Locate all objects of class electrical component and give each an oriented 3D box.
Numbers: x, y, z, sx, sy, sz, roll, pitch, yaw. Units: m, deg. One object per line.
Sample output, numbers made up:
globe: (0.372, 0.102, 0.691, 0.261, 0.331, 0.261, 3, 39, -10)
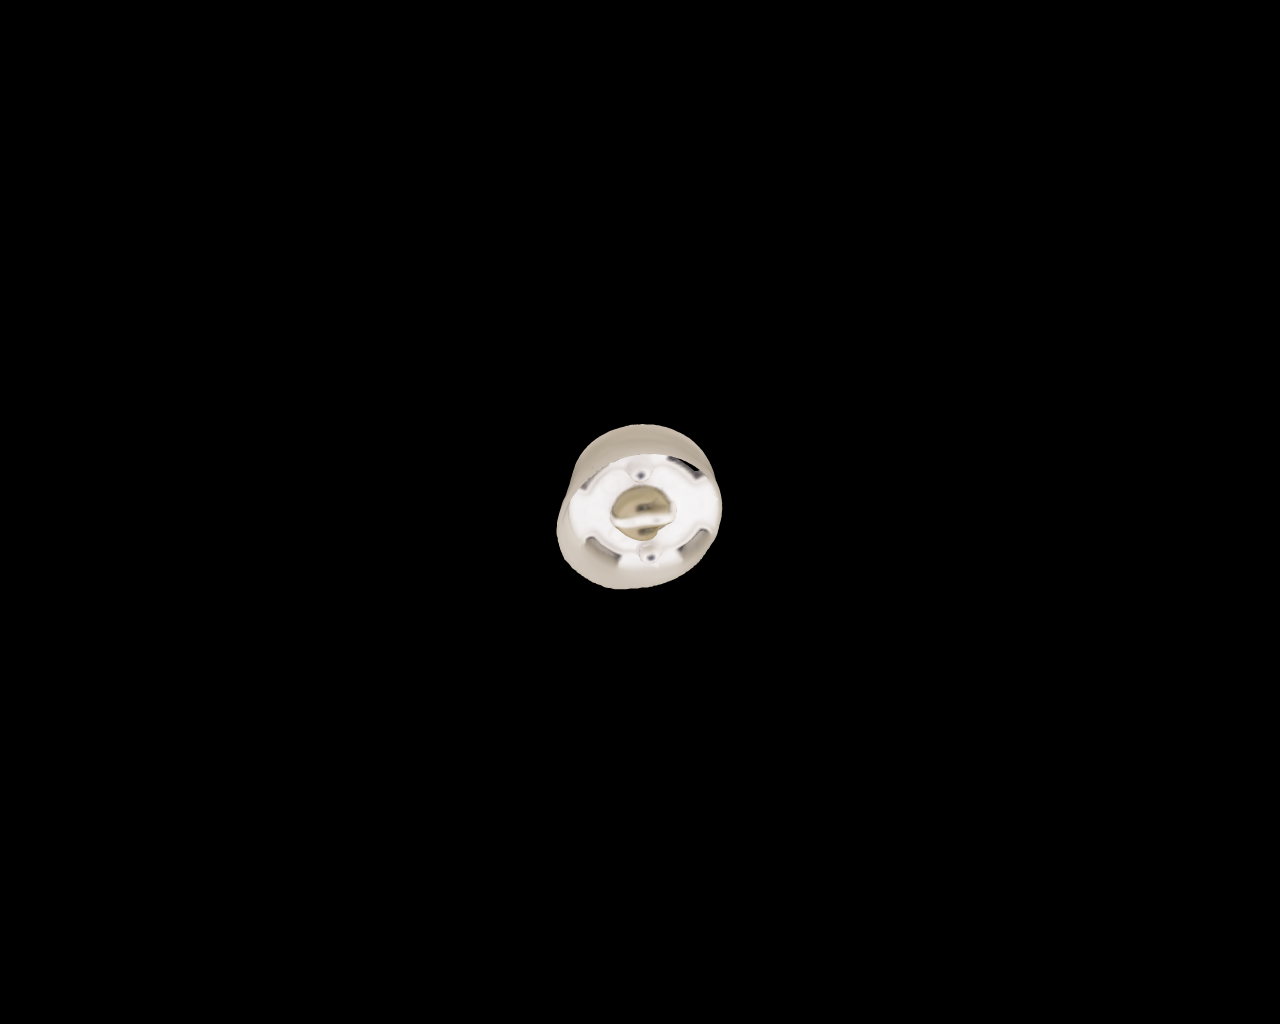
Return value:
electrical component: (0.001, -0.003, 0.650, 0.099, 0.099, 0.064, 0, 34, 0)
